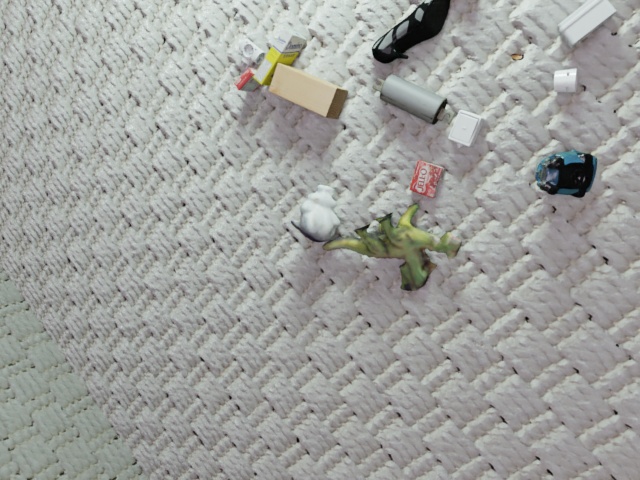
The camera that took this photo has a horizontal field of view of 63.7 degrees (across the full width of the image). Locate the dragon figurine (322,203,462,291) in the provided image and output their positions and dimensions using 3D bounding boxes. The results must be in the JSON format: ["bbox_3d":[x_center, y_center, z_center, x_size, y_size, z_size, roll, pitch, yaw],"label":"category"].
[{"bbox_3d":[0.214,0.043,1.470,0.405,0.124,0.242,-25,95,36],"label":"dragon figurine"}]

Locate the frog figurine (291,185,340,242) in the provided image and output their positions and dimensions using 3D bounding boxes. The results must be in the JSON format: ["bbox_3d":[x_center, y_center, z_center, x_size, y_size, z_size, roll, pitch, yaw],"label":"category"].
[{"bbox_3d":[0.005,-0.078,1.542,0.136,0.124,0.158,30,104,-16],"label":"frog figurine"}]
